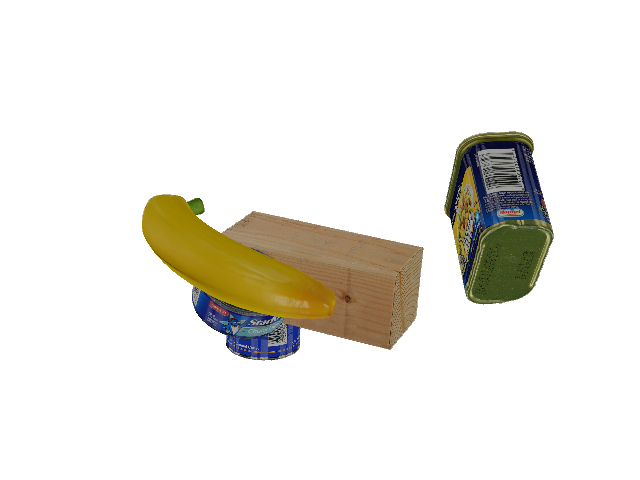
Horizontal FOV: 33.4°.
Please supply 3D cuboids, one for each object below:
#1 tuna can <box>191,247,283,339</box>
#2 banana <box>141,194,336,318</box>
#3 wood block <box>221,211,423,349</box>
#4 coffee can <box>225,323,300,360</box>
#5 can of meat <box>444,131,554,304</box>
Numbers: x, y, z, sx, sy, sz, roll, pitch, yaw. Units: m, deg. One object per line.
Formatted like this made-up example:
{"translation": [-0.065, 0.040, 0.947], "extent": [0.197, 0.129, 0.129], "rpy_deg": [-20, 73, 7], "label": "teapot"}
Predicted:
{"translation": [-0.069, 0.045, 0.932], "extent": [0.086, 0.034, 0.086], "rpy_deg": [13, 38, -11], "label": "tuna can"}
{"translation": [-0.067, 0.005, 0.683], "extent": [0.069, 0.037, 0.198], "rpy_deg": [-14, 28, -28], "label": "banana"}
{"translation": [-0.002, 0.041, 1.174], "extent": [0.206, 0.091, 0.090], "rpy_deg": [13, 25, 20], "label": "wood block"}
{"translation": [-0.075, 0.075, 1.431], "extent": [0.103, 0.140, 0.103], "rpy_deg": [2, 20, -1], "label": "coffee can"}
{"translation": [0.129, -0.014, 0.777], "extent": [0.057, 0.084, 0.102], "rpy_deg": [-2, -36, -5], "label": "can of meat"}
